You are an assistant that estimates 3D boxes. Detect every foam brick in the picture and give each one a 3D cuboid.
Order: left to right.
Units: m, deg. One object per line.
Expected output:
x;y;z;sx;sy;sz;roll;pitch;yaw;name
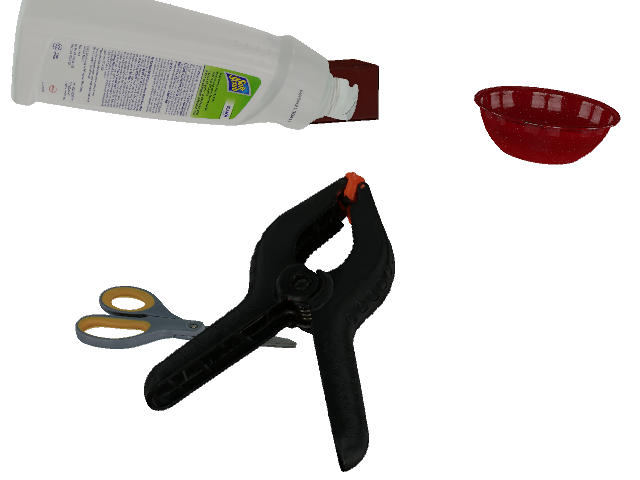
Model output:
0.009;-0.137;0.983;0.078;0.051;0.053;-6;18;-23;foam brick

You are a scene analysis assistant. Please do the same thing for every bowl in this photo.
0.248;-0.126;1.194;0.162;0.055;0.162;5;24;-2;bowl

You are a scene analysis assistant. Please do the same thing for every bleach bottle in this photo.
-0.098;-0.125;0.799;0.250;0.068;0.103;11;-34;-12;bleach bottle

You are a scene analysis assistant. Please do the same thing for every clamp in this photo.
-0.001;0.040;0.563;0.120;0.171;0.039;25;-26;18;clamp

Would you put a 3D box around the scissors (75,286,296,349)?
-0.128;0.073;1.007;0.201;0.016;0.096;-1;33;-8;scissors
